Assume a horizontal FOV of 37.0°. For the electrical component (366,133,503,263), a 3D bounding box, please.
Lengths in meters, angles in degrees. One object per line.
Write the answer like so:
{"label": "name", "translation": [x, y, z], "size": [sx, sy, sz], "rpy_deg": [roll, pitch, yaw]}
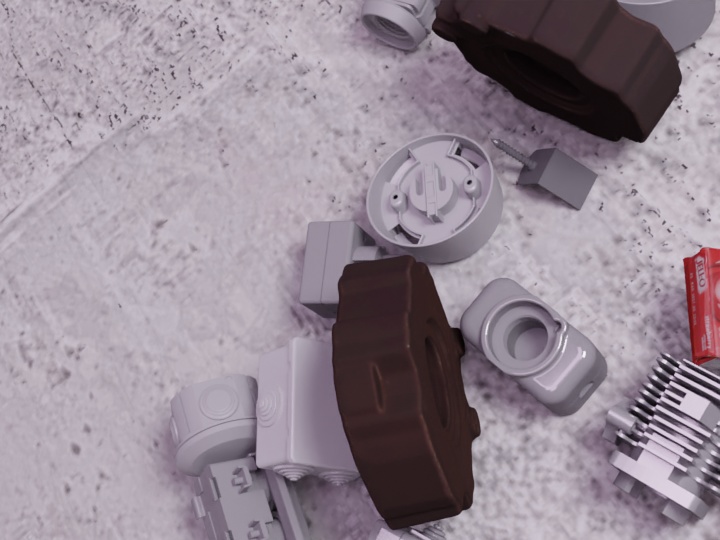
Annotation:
{"label": "electrical component", "translation": [0.058, -0.054, 0.807], "size": [0.099, 0.064, 0.099], "rpy_deg": [-7, 70, 21]}

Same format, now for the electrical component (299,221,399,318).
{"label": "electrical component", "translation": [0.000, 0.000, 0.823], "size": [0.077, 0.047, 0.065], "rpy_deg": [0, 73, 23]}

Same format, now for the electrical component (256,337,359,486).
{"label": "electrical component", "translation": [-0.027, 0.102, 0.773], "size": [0.048, 0.100, 0.099], "rpy_deg": [-22, 60, 46]}

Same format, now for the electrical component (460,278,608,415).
{"label": "electrical component", "translation": [0.119, 0.052, 0.748], "size": [0.095, 0.059, 0.053], "rpy_deg": [40, 91, 29]}

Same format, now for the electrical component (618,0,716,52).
{"label": "electrical component", "translation": [0.205, -0.214, 0.781], "size": [0.108, 0.060, 0.108], "rpy_deg": [-5, 56, 7]}

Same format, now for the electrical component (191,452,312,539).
{"label": "electrical component", "translation": [-0.073, 0.196, 0.772], "size": [0.078, 0.063, 0.121], "rpy_deg": [-53, 50, 48]}

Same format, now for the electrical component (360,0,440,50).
{"label": "electrical component", "translation": [0.036, -0.217, 0.876], "size": [0.078, 0.058, 0.057], "rpy_deg": [23, 80, 28]}

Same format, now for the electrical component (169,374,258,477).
{"label": "electrical component", "translation": [-0.104, 0.119, 0.811], "size": [0.080, 0.080, 0.051], "rpy_deg": [-29, 59, 12]}

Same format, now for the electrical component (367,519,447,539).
{"label": "electrical component", "translation": [0.026, 0.212, 0.732], "size": [0.061, 0.062, 0.096], "rpy_deg": [23, 83, 28]}
